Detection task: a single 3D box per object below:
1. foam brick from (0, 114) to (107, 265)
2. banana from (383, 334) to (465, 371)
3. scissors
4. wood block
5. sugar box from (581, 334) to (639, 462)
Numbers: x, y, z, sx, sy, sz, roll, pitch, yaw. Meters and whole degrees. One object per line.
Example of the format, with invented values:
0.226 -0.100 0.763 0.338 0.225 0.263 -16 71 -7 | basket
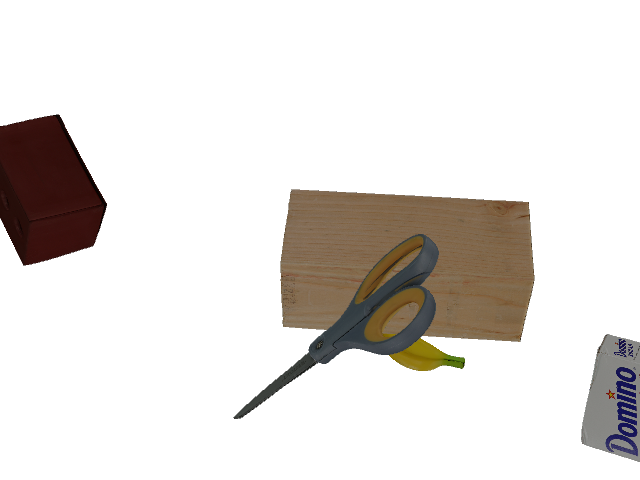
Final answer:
-0.181 -0.033 0.692 0.051 0.078 0.053 -18 -25 -31 | foam brick
0.091 0.100 1.218 0.069 0.037 0.198 6 23 -24 | banana
0.012 0.079 0.727 0.016 0.202 0.096 36 14 -25 | scissors
0.073 0.022 0.924 0.206 0.090 0.090 3 -42 3 | wood block
0.307 0.146 0.867 0.176 0.093 0.048 13 25 20 | sugar box
